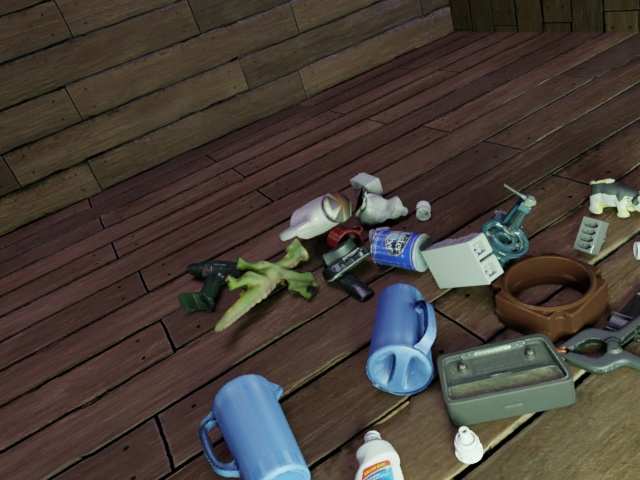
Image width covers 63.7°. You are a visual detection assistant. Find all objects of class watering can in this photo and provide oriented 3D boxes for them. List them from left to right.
[{"bbox_3d":[0.005,-0.082,1.638,0.222,0.104,0.352,-26,5,31],"label":"watering can"}]

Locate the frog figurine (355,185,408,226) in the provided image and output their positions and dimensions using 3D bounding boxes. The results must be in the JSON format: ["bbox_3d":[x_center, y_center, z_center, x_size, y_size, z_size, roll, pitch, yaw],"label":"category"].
[{"bbox_3d":[0.200,-0.097,1.674,0.159,0.121,0.139,16,18,-10],"label":"frog figurine"}]

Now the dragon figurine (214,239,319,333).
[{"bbox_3d":[-0.127,0.126,1.461,0.242,0.119,0.420,-3,33,12],"label":"dragon figurine"}]
